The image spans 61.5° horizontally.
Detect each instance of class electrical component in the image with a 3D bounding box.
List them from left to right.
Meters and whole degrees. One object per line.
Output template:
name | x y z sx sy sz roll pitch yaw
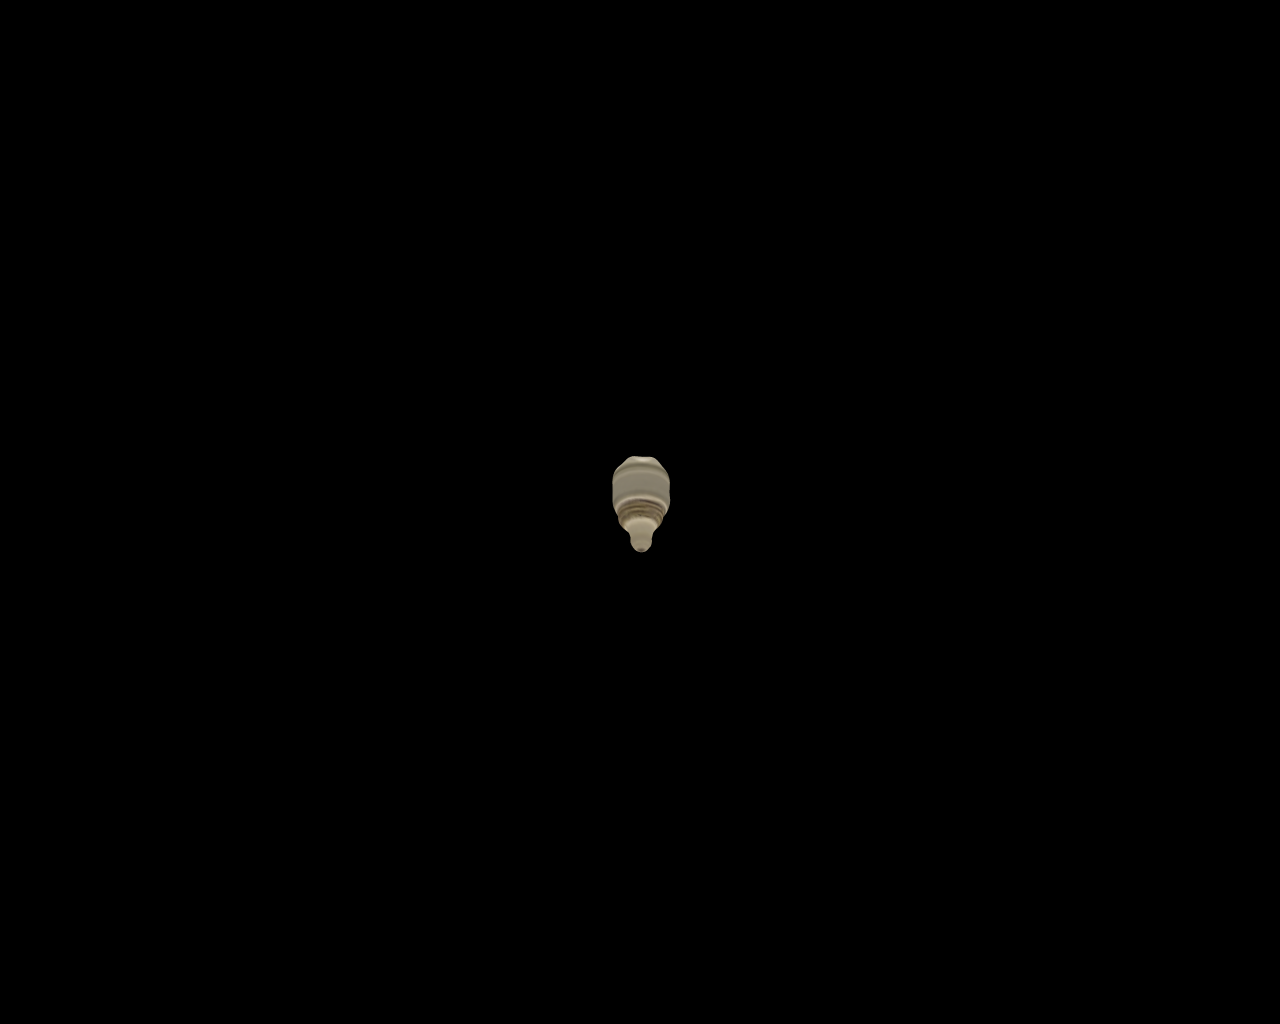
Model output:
electrical component | 0.001 -0.003 0.650 0.035 0.061 0.035 0 -33 0
